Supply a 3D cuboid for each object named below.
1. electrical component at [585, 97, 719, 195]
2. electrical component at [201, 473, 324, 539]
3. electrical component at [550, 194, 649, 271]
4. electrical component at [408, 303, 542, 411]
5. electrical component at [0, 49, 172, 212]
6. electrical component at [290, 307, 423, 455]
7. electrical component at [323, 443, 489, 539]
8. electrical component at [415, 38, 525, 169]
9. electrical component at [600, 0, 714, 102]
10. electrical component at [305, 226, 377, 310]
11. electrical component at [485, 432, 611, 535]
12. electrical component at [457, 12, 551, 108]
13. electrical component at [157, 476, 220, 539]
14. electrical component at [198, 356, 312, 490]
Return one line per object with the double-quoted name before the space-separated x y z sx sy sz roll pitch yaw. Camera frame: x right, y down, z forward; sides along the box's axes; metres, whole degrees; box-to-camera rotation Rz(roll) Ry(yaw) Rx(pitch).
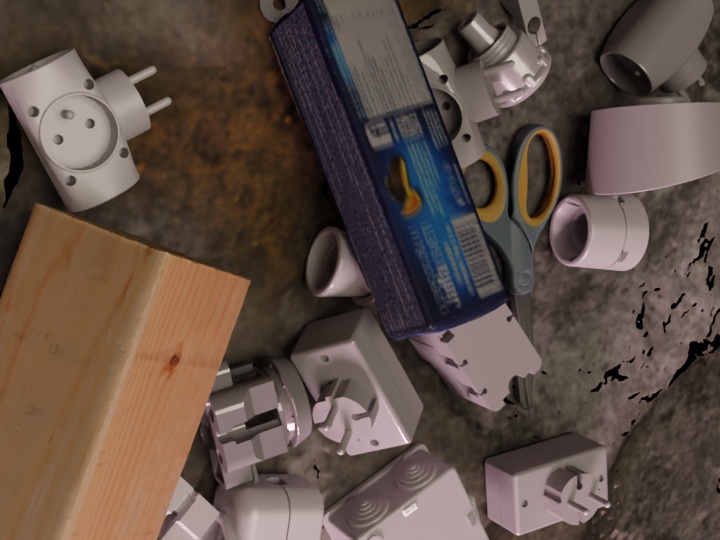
"electrical component" 0.205 -0.086 0.740 0.099 0.099 0.064 -5 95 -28
"electrical component" -0.065 0.176 0.664 0.059 0.054 0.095 5 96 -29
"electrical component" 0.166 -0.027 0.754 0.047 0.055 0.055 1 98 -25
"electrical component" 0.068 0.041 0.711 0.050 0.056 0.089 -43 115 -16
"electrical component" -0.140 -0.083 0.582 0.079 0.044 0.077 -32 112 -20
"electrical component" -0.006 0.081 0.662 0.083 0.047 0.075 61 30 -23
"electrical component" 0.035 0.180 0.722 0.100 0.048 0.099 -33 112 -19
"electrical component" 0.063 -0.108 0.675 0.079 0.044 0.077 -18 112 17
"electrical component" 0.221 -0.153 0.767 0.077 0.043 0.079 -50 117 -12
"electrical component" 0.000 0.000 0.673 0.055 0.045 0.045 14 92 -30
"electrical component" 0.144 0.156 0.761 0.083 0.076 0.047 -11 104 -27
"electrical component" 0.090 -0.140 0.699 0.062 0.048 0.048 42 78 -21
"electrical component" -0.122 0.148 0.633 0.055 0.048 0.066 -51 118 -20
"electrical component" -0.065 0.085 0.646 0.057 0.058 0.078 -17 106 -22
